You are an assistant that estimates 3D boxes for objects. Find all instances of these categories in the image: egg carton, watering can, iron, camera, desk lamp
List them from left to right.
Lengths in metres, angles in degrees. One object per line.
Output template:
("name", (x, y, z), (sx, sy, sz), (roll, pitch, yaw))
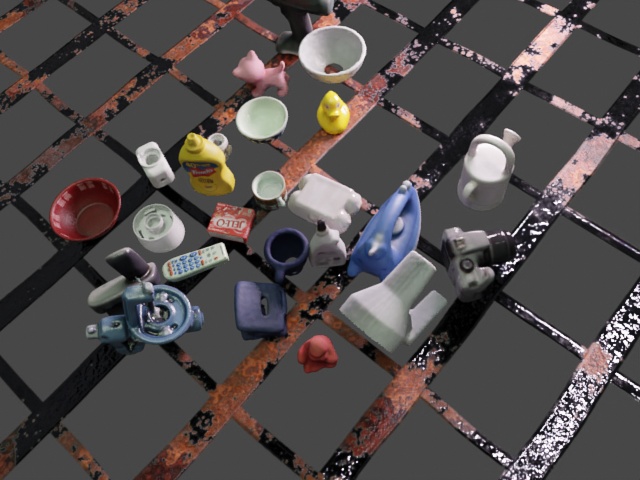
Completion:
("egg carton", (0.009, -0.078, 1.238), (0.150, 0.069, 0.107), (25, 68, 17))
("iron", (0.146, -0.036, 1.164), (0.118, 0.141, 0.258), (20, 67, 15))
("desk lamp", (0.139, 0.117, 1.046), (0.117, 0.214, 0.203), (39, 73, 21))
("camera", (0.321, 0.032, 1.137), (0.137, 0.101, 0.143), (-13, 63, -1))
("watering can", (0.346, -0.155, 1.177), (0.100, 0.194, 0.173), (14, 65, 12))

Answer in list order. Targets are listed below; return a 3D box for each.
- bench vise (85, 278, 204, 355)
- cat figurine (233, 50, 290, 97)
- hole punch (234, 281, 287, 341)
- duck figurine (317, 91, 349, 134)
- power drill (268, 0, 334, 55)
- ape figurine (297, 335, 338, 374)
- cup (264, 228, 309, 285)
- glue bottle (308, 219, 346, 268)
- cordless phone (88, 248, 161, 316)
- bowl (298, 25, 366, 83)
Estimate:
("bench vise", (-0.339, 0.152, 1.068), (0.207, 0.220, 0.121), (-30, 64, -10))
("cat figurine", (-0.143, -0.408, 1.391), (0.127, 0.118, 0.067), (-4, 63, 3))
("hole punch", (-0.115, 0.135, 1.129), (0.101, 0.091, 0.108), (-7, 63, 2))
("duck figurine", (0.029, -0.313, 1.345), (0.077, 0.086, 0.104), (-8, 63, 1))
("power drill", (-0.077, -0.558, 1.409), (0.229, 0.208, 0.075), (9, 64, 10))
("ape figurine", (-0.003, 0.211, 1.080), (0.077, 0.092, 0.076), (21, 67, 15))
("cup", (-0.066, 0.047, 1.167), (0.091, 0.095, 0.118), (8, 64, 9))
("glue bottle", (0.010, 0.004, 1.138), (0.078, 0.173, 0.037), (-5, 63, 3))
("cordless phone", (-0.404, 0.075, 1.132), (0.148, 0.185, 0.094), (-29, 64, -9))
("bowl", (0.032, -0.445, 1.418), (0.167, 0.075, 0.167), (-2, 63, 4))
